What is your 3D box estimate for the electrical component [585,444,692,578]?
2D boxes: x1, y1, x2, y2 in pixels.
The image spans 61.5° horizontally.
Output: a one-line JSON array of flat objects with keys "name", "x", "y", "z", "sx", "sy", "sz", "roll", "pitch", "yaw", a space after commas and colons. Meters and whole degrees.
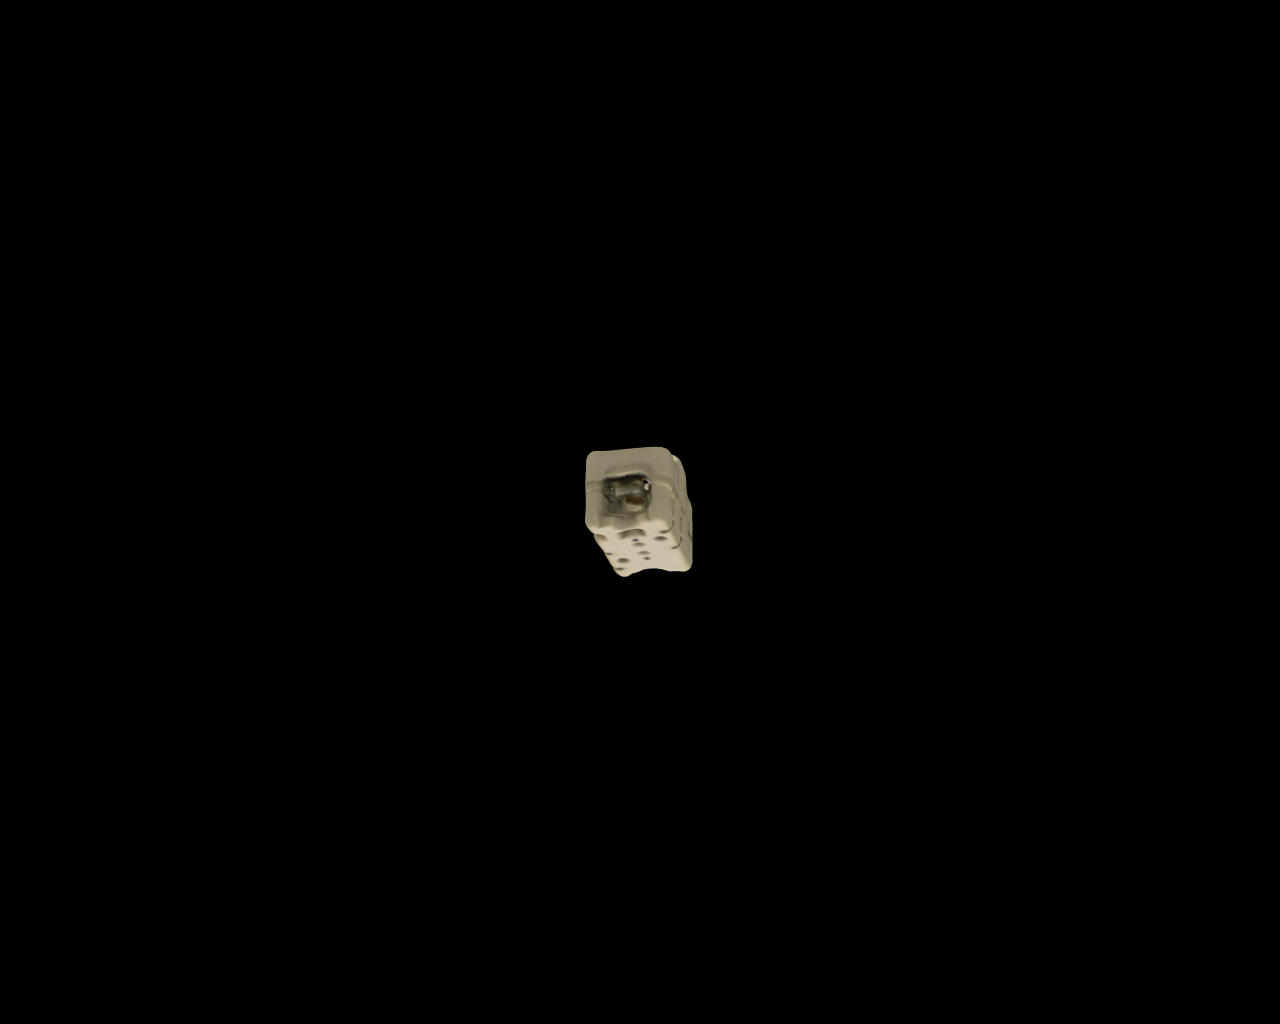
[{"name": "electrical component", "x": 0.001, "y": -0.003, "z": 0.650, "sx": 0.050, "sy": 0.056, "sz": 0.089, "roll": -5, "pitch": -24, "yaw": 10}]
